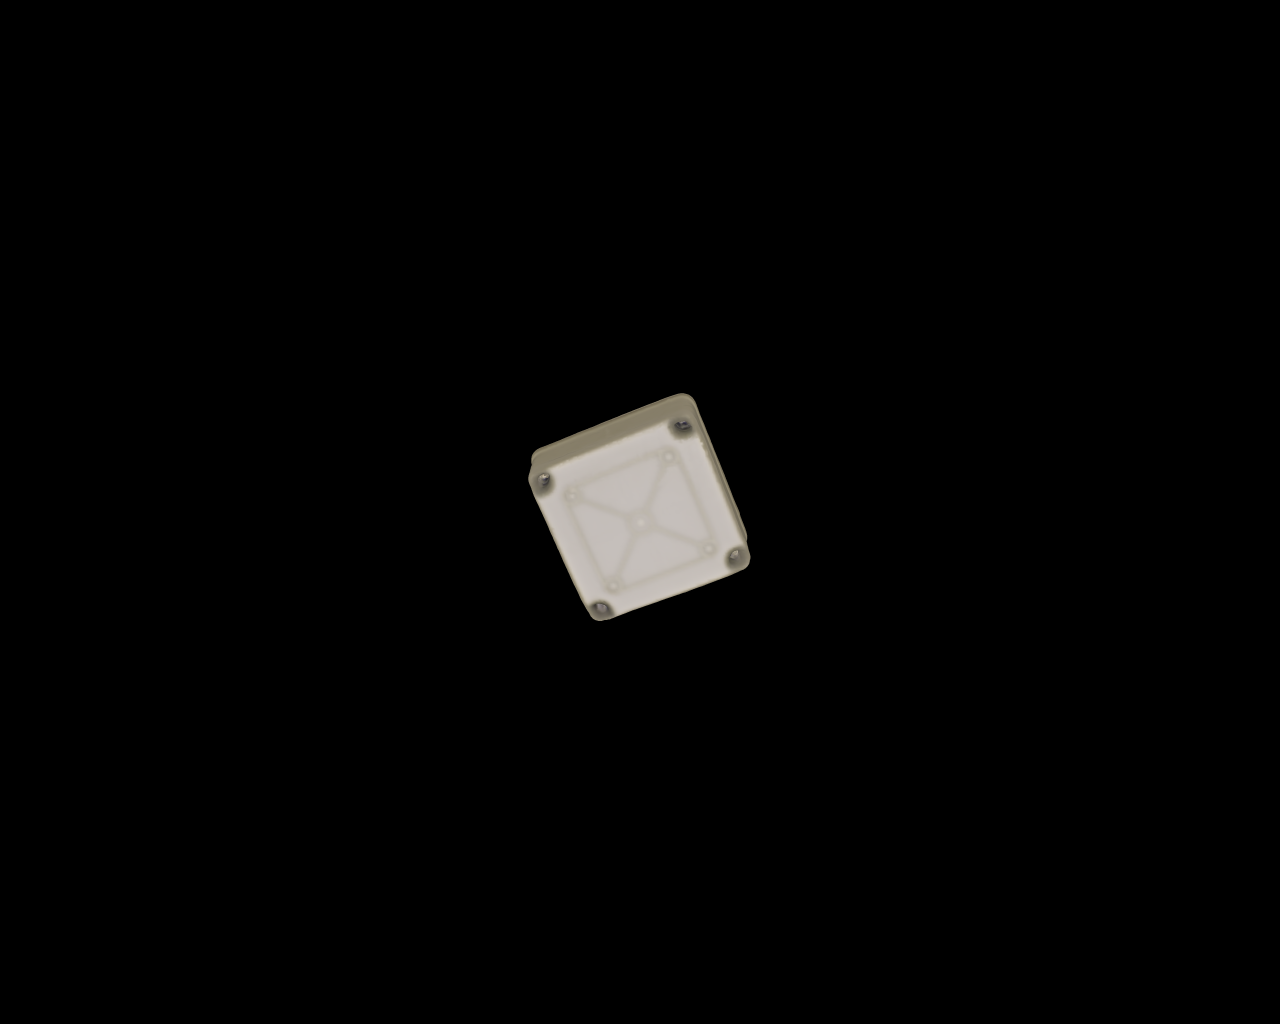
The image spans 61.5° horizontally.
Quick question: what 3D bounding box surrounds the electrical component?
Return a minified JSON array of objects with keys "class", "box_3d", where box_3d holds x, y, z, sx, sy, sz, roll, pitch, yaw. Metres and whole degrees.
[{"class":"electrical component","box_3d":[0.001,-0.003,0.650,0.109,0.108,0.056,-21,18,7]}]
